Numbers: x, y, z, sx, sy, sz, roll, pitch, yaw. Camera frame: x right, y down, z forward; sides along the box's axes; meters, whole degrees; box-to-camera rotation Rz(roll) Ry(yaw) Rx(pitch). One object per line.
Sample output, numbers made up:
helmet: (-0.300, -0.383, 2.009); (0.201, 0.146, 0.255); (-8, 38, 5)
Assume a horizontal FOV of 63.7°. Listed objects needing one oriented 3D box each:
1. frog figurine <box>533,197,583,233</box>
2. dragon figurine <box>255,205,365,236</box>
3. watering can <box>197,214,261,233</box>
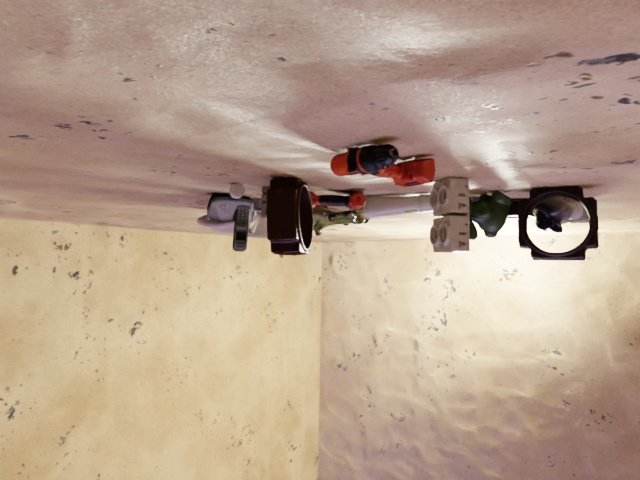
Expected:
frog figurine: (0.729, -0.101, 1.552); (0.160, 0.123, 0.136); (-34, 173, -12)
dragon figurine: (0.005, -0.087, 1.724); (0.241, 0.123, 0.410); (-7, 174, 39)
watering can: (-0.336, -0.086, 1.981); (0.224, 0.103, 0.350); (1, -171, 7)
